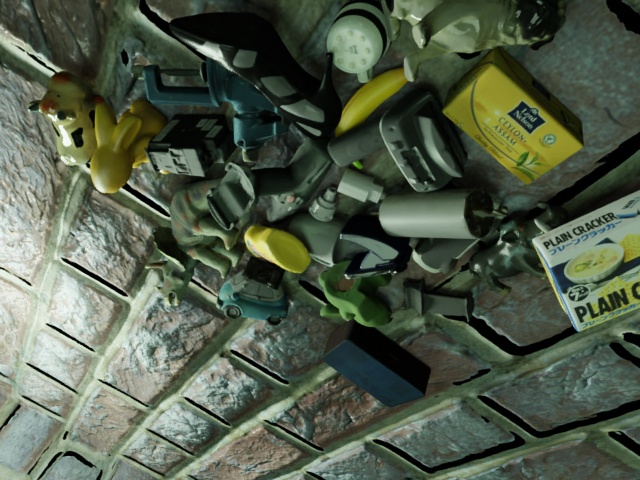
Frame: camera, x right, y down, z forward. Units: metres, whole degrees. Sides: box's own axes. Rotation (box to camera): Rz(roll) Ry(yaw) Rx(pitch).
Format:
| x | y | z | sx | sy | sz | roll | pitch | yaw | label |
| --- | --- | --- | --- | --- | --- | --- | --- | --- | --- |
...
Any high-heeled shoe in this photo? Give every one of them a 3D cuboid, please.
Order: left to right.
| x | y | z | sx | sy | sz | roll | pitch | yaw | label |
| --- | --- | --- | --- | --- | --- | --- | --- | --- | --- |
| -0.085 | -0.223 | 0.752 | 0.249 | 0.086 | 0.145 | 15 | 141 | -1 | high-heeled shoe |

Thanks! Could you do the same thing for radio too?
| x | y | z | sx | sy | sz | roll | pitch | yaw | label |
| --- | --- | --- | --- | --- | --- | --- | --- | --- | --- |
| 0.125 | 0.284 | 1.227 | 0.229 | 0.073 | 0.131 | 38 | 136 | -10 | radio |

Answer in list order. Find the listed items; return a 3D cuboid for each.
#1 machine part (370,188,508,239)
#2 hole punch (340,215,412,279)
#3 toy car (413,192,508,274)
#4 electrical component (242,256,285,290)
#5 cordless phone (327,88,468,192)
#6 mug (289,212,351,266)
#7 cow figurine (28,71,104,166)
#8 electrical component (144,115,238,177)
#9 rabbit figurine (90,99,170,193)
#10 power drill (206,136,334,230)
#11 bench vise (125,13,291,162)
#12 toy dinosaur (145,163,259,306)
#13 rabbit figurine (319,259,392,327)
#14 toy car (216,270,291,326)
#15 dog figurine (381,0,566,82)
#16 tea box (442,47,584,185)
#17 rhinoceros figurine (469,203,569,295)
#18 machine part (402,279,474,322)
| x | y | z | sx | sy | sz | roll | pitch | yaw | label |
| --- | --- | --- | --- | --- | --- | --- | --- | --- | --- |
| 0.178 | -0.041 | 0.838 | 0.243 | 0.079 | 0.079 | 1 | 134 | 49 | machine part |
| 0.098 | 0.005 | 0.939 | 0.116 | 0.142 | 0.092 | -7 | 105 | 20 | hole punch |
| 0.232 | -0.013 | 0.909 | 0.073 | 0.056 | 0.201 | 35 | 134 | -2 | toy car |
| -0.113 | 0.068 | 1.099 | 0.075 | 0.047 | 0.119 | 23 | 174 | -1 | electrical component |
| 0.114 | -0.128 | 0.812 | 0.184 | 0.089 | 0.146 | -20 | 124 | 29 | cordless phone |
| -0.002 | -0.003 | 1.012 | 0.107 | 0.081 | 0.109 | 24 | 145 | 21 | mug |
| -0.450 | -0.215 | 0.969 | 0.085 | 0.127 | 0.194 | 19 | 139 | 2 | cow figurine |
| -0.213 | -0.164 | 0.921 | 0.134 | 0.115 | 0.058 | 7 | 136 | 21 | electrical component |
| -0.333 | -0.158 | 0.940 | 0.122 | 0.173 | 0.162 | 22 | 141 | 9 | rabbit figurine |
| -0.081 | -0.077 | 0.890 | 0.232 | 0.207 | 0.086 | -45 | 68 | 39 | power drill |
| -0.163 | -0.228 | 0.819 | 0.241 | 0.129 | 0.223 | 1 | 126 | -1 | bench vise |
| -0.238 | -0.038 | 1.058 | 0.192 | 0.131 | 0.404 | 24 | 130 | 1 | toy dinosaur |
| 0.074 | 0.126 | 1.073 | 0.159 | 0.121 | 0.170 | -2 | 145 | 31 | rabbit figurine |
| -0.139 | 0.114 | 1.164 | 0.162 | 0.109 | 0.102 | 14 | 119 | -1 | toy car |
| 0.182 | -0.297 | 0.654 | 0.191 | 0.121 | 0.172 | -18 | 88 | -4 | dog figurine |
| 0.265 | -0.168 | 0.737 | 0.169 | 0.068 | 0.098 | 36 | 136 | -10 | tea box |
| 0.329 | 0.011 | 0.882 | 0.112 | 0.073 | 0.190 | 42 | 136 | -3 | rhinoceros figurine |
| 0.229 | 0.118 | 1.047 | 0.139 | 0.039 | 0.084 | 10 | 129 | 18 | machine part |
